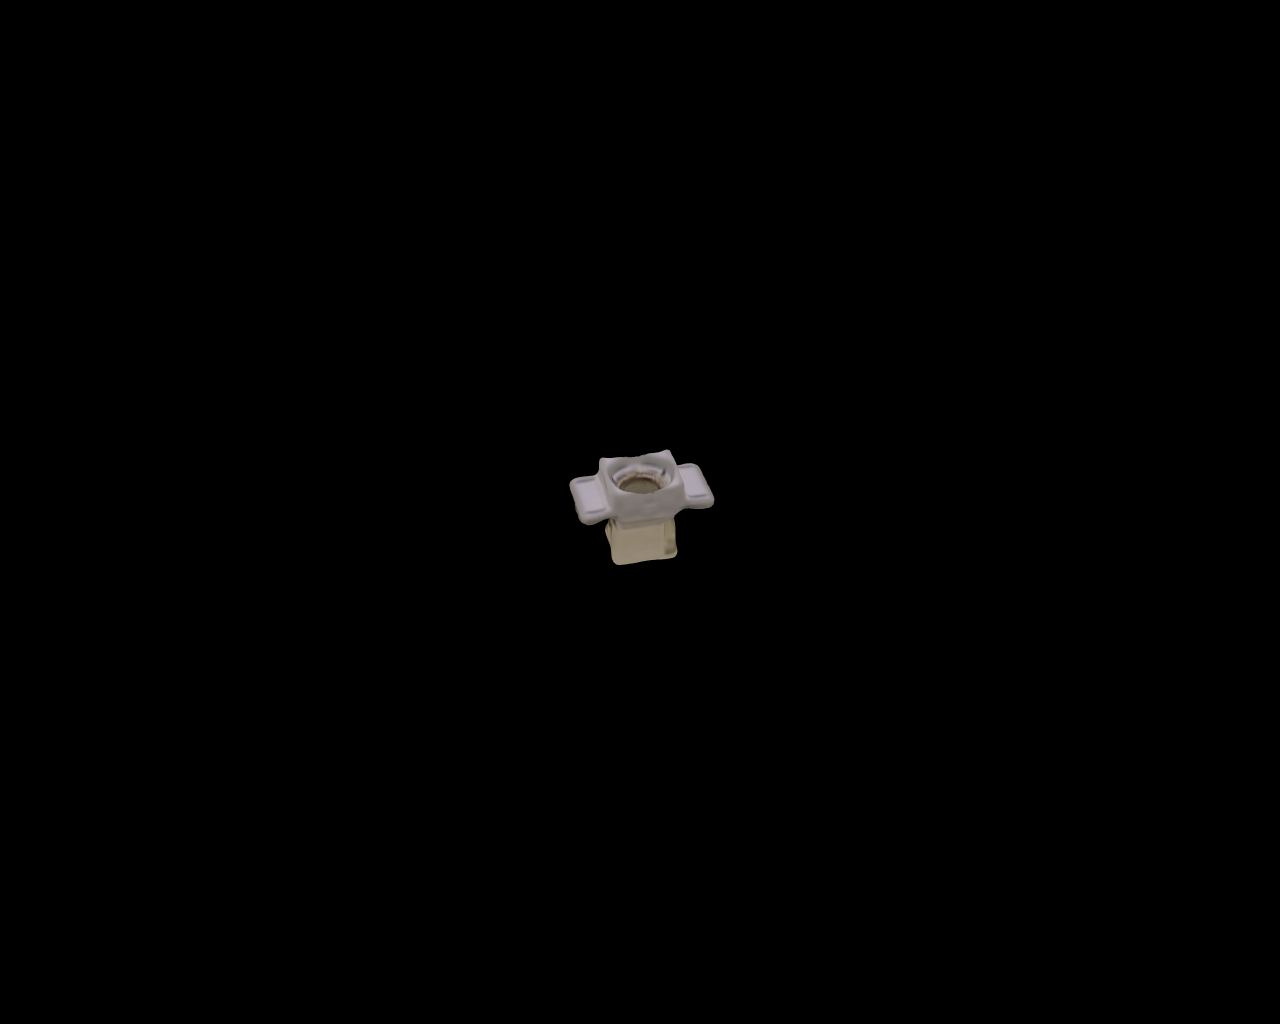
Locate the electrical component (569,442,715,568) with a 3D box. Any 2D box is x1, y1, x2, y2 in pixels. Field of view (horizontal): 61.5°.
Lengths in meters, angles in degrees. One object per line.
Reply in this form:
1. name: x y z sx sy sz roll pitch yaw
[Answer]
1. electrical component: 0.001 -0.003 0.650 0.081 0.063 0.042 -7 39 -9
